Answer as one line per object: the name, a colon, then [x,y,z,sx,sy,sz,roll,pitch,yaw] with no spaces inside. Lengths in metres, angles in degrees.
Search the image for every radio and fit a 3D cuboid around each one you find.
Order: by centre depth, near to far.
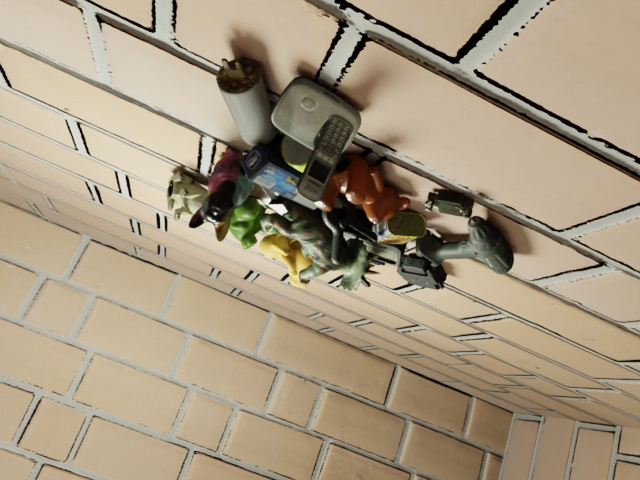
radio: [0.110,-0.016,1.376,0.230,0.073,0.131,18,161,9]

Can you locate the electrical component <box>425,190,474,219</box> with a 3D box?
electrical component: [0.263,-0.070,1.101,0.102,0.045,0.078,15,160,17]

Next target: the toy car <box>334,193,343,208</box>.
toy car: [-0.033,-0.125,1.250,0.202,0.056,0.073,16,161,14]

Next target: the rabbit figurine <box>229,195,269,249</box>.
rabbit figurine: [-0.196,-0.081,1.435,0.159,0.121,0.170,51,160,10]

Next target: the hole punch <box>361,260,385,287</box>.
hole punch: [0.125,0.070,1.590,0.116,0.092,0.142,41,180,-1]

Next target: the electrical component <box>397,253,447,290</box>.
electrical component: [0.285,0.088,1.514,0.115,0.058,0.134,6,158,33]

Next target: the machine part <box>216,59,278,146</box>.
machine part: [-0.128,-0.245,0.978,0.079,0.079,0.243,16,161,14]

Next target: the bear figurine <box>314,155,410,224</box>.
bear figurine: [0.095,-0.083,1.121,0.120,0.132,0.195,-8,141,38]

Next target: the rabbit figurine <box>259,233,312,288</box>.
rabbit figurine: [-0.089,0.037,1.477,0.173,0.122,0.162,25,158,8]

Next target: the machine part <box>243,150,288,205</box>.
machine part: [-0.110,-0.133,1.150,0.084,0.039,0.138,4,135,33]

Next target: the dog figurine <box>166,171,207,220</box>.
dog figurine: [-0.334,-0.123,1.557,0.190,0.172,0.121,5,132,-36]

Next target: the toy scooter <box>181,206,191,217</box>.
toy scooter: [-0.340,-0.085,1.679,0.184,0.075,0.135,14,162,5]

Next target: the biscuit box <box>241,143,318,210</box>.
biscuit box: [-0.065,-0.126,1.089,0.059,0.063,0.202,-41,144,22]

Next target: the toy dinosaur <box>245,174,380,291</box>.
toy dinosaur: [-0.004,-0.011,1.270,0.192,0.131,0.404,-13,132,32]

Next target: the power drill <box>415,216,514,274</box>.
power drill: [0.324,0.007,1.223,0.207,0.086,0.231,-8,150,43]

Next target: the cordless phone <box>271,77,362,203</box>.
cordless phone: [-0.025,-0.167,0.917,0.146,0.184,0.089,28,165,-20]

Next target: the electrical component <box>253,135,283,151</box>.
electrical component: [-0.080,-0.185,1.146,0.119,0.048,0.075,30,160,-21]

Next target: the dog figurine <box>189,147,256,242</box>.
dog figurine: [-0.231,-0.100,1.281,0.108,0.219,0.191,29,160,-13]
